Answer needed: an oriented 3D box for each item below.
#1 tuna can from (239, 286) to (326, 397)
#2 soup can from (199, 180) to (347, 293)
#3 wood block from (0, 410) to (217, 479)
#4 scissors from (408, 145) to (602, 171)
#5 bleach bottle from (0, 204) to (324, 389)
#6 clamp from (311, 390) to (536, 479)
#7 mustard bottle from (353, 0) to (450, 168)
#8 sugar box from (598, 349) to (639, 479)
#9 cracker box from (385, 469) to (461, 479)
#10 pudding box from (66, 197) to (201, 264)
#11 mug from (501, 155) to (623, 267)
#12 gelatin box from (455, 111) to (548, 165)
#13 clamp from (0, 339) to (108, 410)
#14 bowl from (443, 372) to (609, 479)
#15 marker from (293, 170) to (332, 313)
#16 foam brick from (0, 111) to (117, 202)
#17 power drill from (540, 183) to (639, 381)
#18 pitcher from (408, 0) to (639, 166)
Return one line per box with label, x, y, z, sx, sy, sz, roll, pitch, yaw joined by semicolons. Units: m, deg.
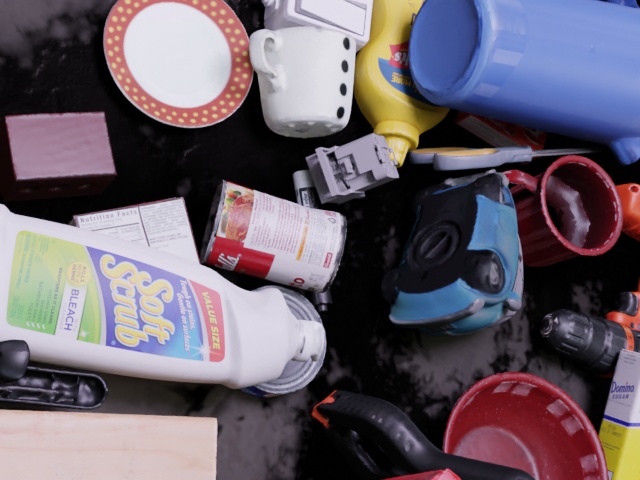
tuna can;-0.040;0.081;0.847;0.086;0.034;0.086;8;72;-26
soup can;-0.037;-0.002;0.841;0.102;0.069;0.068;15;69;-11
wood block;-0.182;0.163;0.717;0.205;0.091;0.090;7;74;-26
scissors;0.164;-0.079;0.980;0.201;0.096;0.016;-9;103;-43
bleach bottle;-0.118;0.046;0.753;0.250;0.068;0.102;10;76;-18
clamp;0.077;0.175;0.806;0.036;0.165;0.210;-33;58;-32
mustard bottle;0.077;-0.154;0.961;0.096;0.058;0.191;20;68;-26
sugar box;0.293;0.194;0.951;0.093;0.048;0.176;15;90;-23
cracker box;0.006;0.240;0.721;0.072;0.214;0.164;49;60;-5
pudding box;-0.136;0.030;0.810;0.089;0.039;0.113;-11;79;-26
mug;0.205;-0.027;0.977;0.117;0.082;0.093;27;65;-19
gelatin box;0.180;-0.125;1.022;0.089;0.030;0.073;28;65;-18
clamp;-0.229;0.092;0.702;0.120;0.172;0.039;47;46;-56
bowl;0.162;0.196;0.900;0.162;0.055;0.162;9;65;-21
marker;-0.006;0.001;0.896;0.020;0.020;0.121;-2;76;-28
foam brick;-0.199;-0.062;0.795;0.078;0.053;0.051;-6;79;-28
power drill;0.295;0.045;1.019;0.184;0.057;0.187;22;69;-25
pitcher;0.201;-0.168;0.941;0.242;0.145;0.149;5;36;-34
